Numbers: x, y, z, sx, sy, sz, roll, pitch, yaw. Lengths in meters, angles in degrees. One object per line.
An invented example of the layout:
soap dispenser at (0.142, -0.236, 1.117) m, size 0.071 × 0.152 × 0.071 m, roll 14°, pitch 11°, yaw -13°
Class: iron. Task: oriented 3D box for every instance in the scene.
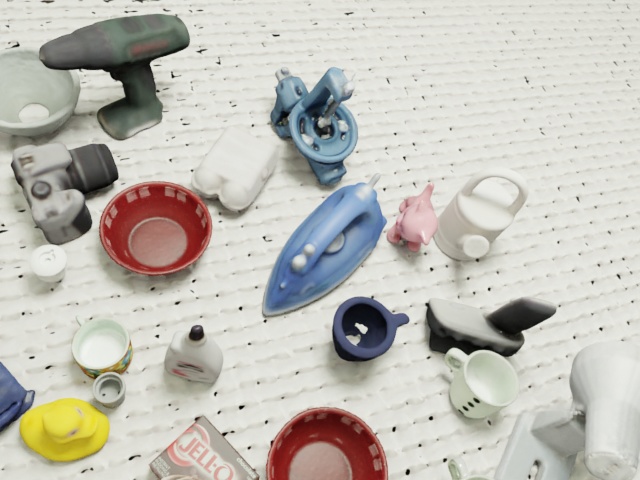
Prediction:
iron at (0.008, 0.003, 0.871) m, size 0.118 × 0.141 × 0.259 m, roll 38°, pitch 60°, yaw 9°

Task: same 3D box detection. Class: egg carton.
egg carton at (-0.136, -0.119, 0.944) m, size 0.107 × 0.069 × 0.150 m, roll 25°, pitch 59°, yaw 1°

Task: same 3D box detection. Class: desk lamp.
desk lamp at (0.360, 0.259, 0.776) m, size 0.118 × 0.213 × 0.203 m, roll 33°, pitch 60°, yaw 6°

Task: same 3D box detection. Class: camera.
camera at (-0.371, -0.090, 0.853) m, size 0.137 × 0.100 × 0.143 m, roll -23°, pitch 70°, yaw -24°

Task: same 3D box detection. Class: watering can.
watering can at (0.265, -0.044, 0.929) m, size 0.101 × 0.194 × 0.173 m, roll 5°, pitch 61°, yaw -11°

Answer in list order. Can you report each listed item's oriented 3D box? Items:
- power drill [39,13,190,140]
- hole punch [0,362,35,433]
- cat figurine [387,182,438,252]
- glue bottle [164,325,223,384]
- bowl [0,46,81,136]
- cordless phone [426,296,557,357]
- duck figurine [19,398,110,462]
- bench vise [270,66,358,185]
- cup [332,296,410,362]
power drill at (-0.309, -0.258, 0.897) m, size 0.230 × 0.208 × 0.075 m, roll -36°, pitch 75°, yaw -27°
hole punch at (-0.421, 0.191, 0.692) m, size 0.101 × 0.091 × 0.109 m, roll 41°, pitch 61°, yaw 10°
cat figurine at (0.163, -0.039, 0.946) m, size 0.067 × 0.117 × 0.128 m, roll 25°, pitch 59°, yaw 1°
glue bottle at (-0.161, 0.141, 0.736) m, size 0.078 × 0.173 × 0.037 m, roll 12°, pitch 60°, yaw -7°
bowl at (-0.467, -0.224, 0.917) m, size 0.167 × 0.074 × 0.167 m, roll 6°, pitch 61°, yaw -10°
cordless phone at (0.247, 0.110, 0.846) m, size 0.147 × 0.185 × 0.094 m, roll 13°, pitch 60°, yaw -6°
duck figurine at (-0.316, 0.227, 0.702) m, size 0.104 × 0.086 × 0.077 m, roll 10°, pitch 60°, yaw -8°
bench vise at (-0.017, -0.216, 0.939) m, size 0.207 × 0.219 × 0.122 m, roll 40°, pitch 61°, yaw 10°
cup at (0.067, 0.137, 0.839) m, size 0.118 × 0.095 × 0.091 m, roll -10°, pitch 65°, yaw -19°
